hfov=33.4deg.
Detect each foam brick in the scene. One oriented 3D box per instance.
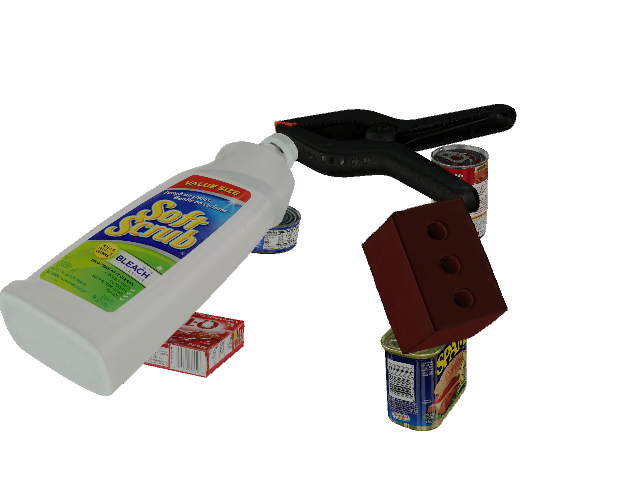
[{"bbox_3d":[0.068,0.022,0.651,0.052,0.078,0.051,-13,-16,-26],"label":"foam brick"}]

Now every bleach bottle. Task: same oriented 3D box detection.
[{"bbox_3d":[-0.106,-0.003,0.777,0.103,0.068,0.250,26,51,24],"label":"bleach bottle"}]

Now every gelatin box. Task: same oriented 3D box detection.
[{"bbox_3d":[-0.125,0.090,0.974,0.089,0.030,0.073,9,20,22],"label":"gelatin box"}]

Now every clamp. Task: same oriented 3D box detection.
[{"bbox_3d":[0.064,-0.087,0.934,0.210,0.036,0.164,12,36,24],"label":"clamp"}]

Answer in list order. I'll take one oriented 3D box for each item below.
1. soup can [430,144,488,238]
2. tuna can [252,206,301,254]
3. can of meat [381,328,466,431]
[{"bbox_3d":[0.166,-0.056,1.280,0.068,0.102,0.068,-2,27,1],"label":"soup can"},{"bbox_3d":[-0.065,-0.016,1.132,0.086,0.034,0.086,8,20,-3],"label":"tuna can"},{"bbox_3d":[0.099,0.115,0.990,0.058,0.084,0.101,10,28,27],"label":"can of meat"}]
